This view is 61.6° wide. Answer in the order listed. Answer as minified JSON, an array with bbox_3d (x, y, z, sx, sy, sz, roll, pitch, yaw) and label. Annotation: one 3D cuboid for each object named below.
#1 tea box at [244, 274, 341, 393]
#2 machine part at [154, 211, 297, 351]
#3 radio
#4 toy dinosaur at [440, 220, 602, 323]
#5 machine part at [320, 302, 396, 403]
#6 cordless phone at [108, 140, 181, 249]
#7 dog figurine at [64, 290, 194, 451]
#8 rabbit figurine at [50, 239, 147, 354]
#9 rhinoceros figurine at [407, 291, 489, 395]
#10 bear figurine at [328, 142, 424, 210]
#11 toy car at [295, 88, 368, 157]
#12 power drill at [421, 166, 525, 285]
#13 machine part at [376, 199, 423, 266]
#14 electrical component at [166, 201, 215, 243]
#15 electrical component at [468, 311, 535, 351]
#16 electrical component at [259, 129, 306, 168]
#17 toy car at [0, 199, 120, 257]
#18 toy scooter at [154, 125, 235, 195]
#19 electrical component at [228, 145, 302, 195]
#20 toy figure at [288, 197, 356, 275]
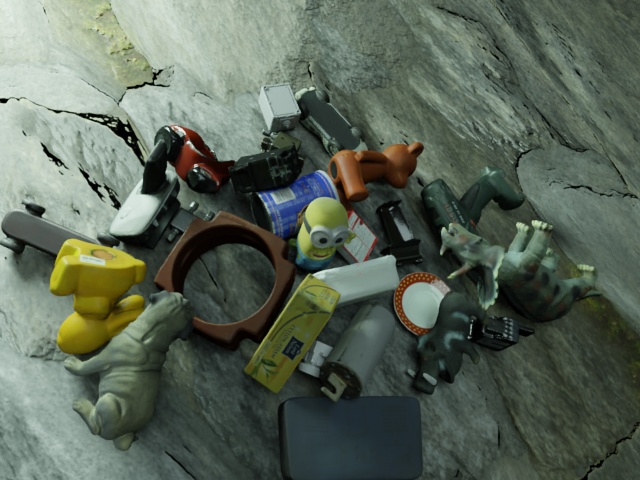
[{"bbox_3d":[-0.043,0.149,0.868,0.068,0.169,0.098,33,18,3],"label":"tea box"},{"bbox_3d":[-0.156,0.069,0.910,0.202,0.087,0.201,25,69,10],"label":"machine part"},{"bbox_3d":[0.050,0.324,0.875,0.230,0.073,0.131,3,66,-12],"label":"radio"},{"bbox_3d":[0.413,0.088,1.038,0.404,0.131,0.192,34,88,-23],"label":"toy dinosaur"},{"bbox_3d":[0.067,0.183,0.908,0.079,0.079,0.243,37,38,4],"label":"machine part"},{"bbox_3d":[-0.292,-0.076,0.906,0.089,0.184,0.146,28,62,-6],"label":"cordless phone"},{"bbox_3d":[-0.251,0.186,0.784,0.190,0.121,0.172,-34,77,11],"label":"dog figurine"},{"bbox_3d":[-0.352,0.100,0.849,0.162,0.122,0.173,15,99,-35],"label":"rabbit figurine"},{"bbox_3d":[0.227,0.186,0.964,0.112,0.073,0.190,28,79,-21],"label":"rhinoceros figurine"},{"bbox_3d":[0.118,-0.126,1.077,0.196,0.120,0.132,-4,71,-22],"label":"bear figurine"},{"bbox_3d":[0.019,-0.242,1.137,0.073,0.056,0.202,-37,78,-20],"label":"toy car"},{"bbox_3d":[0.328,-0.046,1.119,0.207,0.086,0.232,-35,86,-19],"label":"power drill"},{"bbox_3d":[0.154,-0.014,1.077,0.084,0.039,0.139,-9,70,-13],"label":"machine part"},{"bbox_3d":[-0.239,-0.026,0.987,0.063,0.021,0.094,32,62,0],"label":"electrical component"},{"bbox_3d":[0.344,0.178,1.019,0.119,0.075,0.048,19,63,-9],"label":"electrical component"},{"bbox_3d":[-0.078,-0.179,1.090,0.102,0.045,0.078,20,39,-7],"label":"electrical component"},{"bbox_3d":[-0.433,0.005,0.905,0.202,0.053,0.089,23,78,-5],"label":"toy car"},{"bbox_3d":[-0.220,-0.148,1.013,0.135,0.075,0.184,-5,45,-51],"label":"toy scooter"},{"bbox_3d":[-0.098,-0.133,1.001,0.115,0.134,0.058,-10,108,8],"label":"electrical component"},{"bbox_3d":[-0.006,-0.002,0.950,0.082,0.180,0.089,-24,72,-25],"label":"toy figure"}]
